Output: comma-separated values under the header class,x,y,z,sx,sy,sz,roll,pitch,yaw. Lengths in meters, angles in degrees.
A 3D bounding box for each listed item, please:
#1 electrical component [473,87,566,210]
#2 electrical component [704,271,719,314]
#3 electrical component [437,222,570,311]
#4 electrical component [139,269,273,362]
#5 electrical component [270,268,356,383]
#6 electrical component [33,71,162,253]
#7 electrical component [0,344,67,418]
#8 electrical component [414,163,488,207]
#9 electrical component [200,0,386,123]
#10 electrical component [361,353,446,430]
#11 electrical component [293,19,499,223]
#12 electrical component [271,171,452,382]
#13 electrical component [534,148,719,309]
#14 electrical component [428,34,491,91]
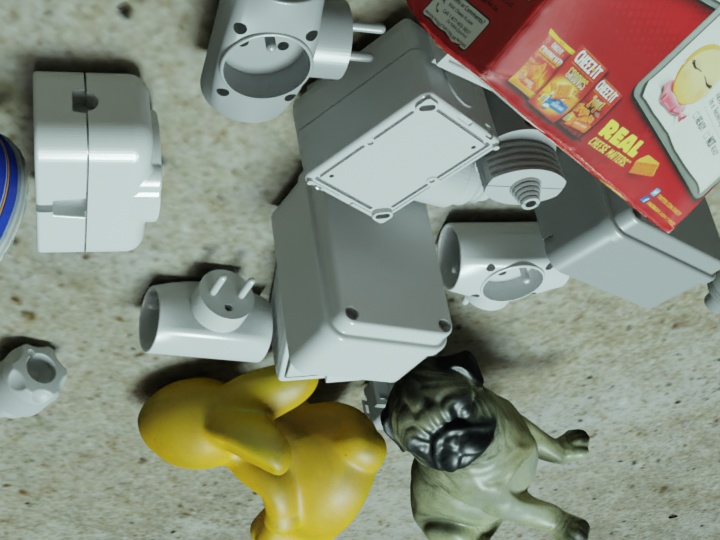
class,x,y,z,sx,sy,sz,roll,pitch,yaw
electrical component,0.079,-0.067,0.561,0.043,0.081,0.043,-8,148,-5
electrical component,0.274,0.009,0.781,0.043,0.043,0.062,1,147,-19
electrical component,0.089,0.001,0.706,0.077,0.044,0.079,-1,147,-16
electrical component,-0.092,0.026,0.686,0.077,0.043,0.079,8,143,-28
electrical component,-0.022,0.029,0.698,0.062,0.061,0.096,-3,147,-14
electrical component,-0.132,-0.052,0.540,0.059,0.053,0.095,-1,147,-16
electrical component,-0.230,0.079,0.726,0.043,0.043,0.062,18,138,-39
electrical component,0.050,-0.055,0.608,0.078,0.040,0.040,11,141,-33
electrical component,-0.028,-0.107,0.496,0.079,0.044,0.077,1,146,-19
electrical component,0.037,0.096,0.841,0.081,0.042,0.063,9,142,-29
electrical component,0.011,-0.073,0.547,0.096,0.061,0.062,-32,143,29
electrical component,0.000,0.000,0.610,0.078,0.113,0.057,9,146,-30
electrical component,0.162,-0.032,0.647,0.113,0.078,0.057,19,140,-40
electrical component,0.057,-0.121,0.491,0.048,0.055,0.066,16,139,-37
